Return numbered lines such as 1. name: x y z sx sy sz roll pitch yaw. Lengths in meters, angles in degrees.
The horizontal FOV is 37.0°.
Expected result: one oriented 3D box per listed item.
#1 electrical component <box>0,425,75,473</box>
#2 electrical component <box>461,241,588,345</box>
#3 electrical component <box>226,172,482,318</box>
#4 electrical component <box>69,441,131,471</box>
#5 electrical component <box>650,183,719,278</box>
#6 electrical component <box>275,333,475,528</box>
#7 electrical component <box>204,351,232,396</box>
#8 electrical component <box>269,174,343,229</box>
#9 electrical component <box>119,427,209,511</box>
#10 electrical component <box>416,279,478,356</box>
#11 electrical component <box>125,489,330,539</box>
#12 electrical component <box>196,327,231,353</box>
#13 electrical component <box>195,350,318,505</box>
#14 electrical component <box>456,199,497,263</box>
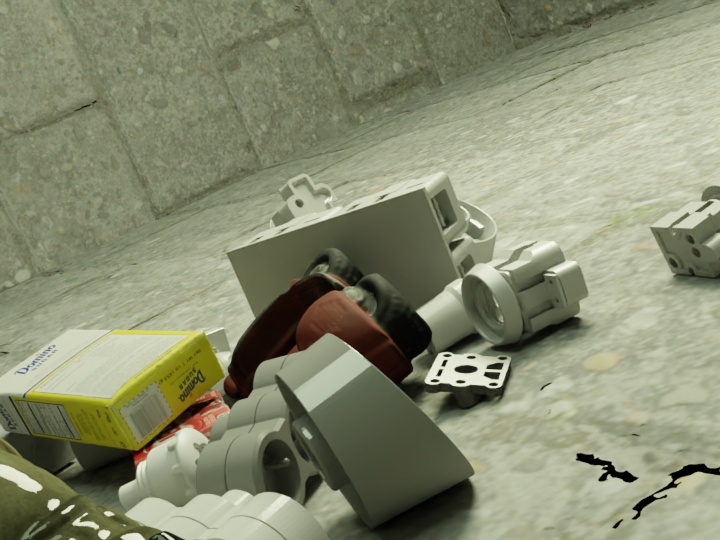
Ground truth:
1. electrical component: -0.290 0.153 0.866 0.100 0.048 0.100 -12 16 44
2. electrical component: 0.105 0.016 0.717 0.057 0.058 0.078 -24 11 -20
3. electrical component: 0.000 0.000 0.869 0.186 0.105 0.060 -16 13 29
4. electrical component: -0.182 0.113 0.838 0.077 0.043 0.079 -23 22 0
5. electrical component: 0.230 -0.027 0.702 0.055 0.048 0.066 -34 14 -16
6. electrical component: 0.004 0.077 0.536 0.064 0.099 0.099 -32 13 -12
7. electrical component: -0.124 0.092 0.865 0.061 0.035 0.035 -30 13 -22
8. electrical component: -0.051 -0.042 1.002 0.058 0.078 0.057 -29 -7 -38
9. electrical component: -0.118 0.129 0.661 0.062 0.048 0.048 -27 10 13
10. electrical component: 0.062 0.034 0.760 0.046 0.040 0.040 -32 13 -14
11. electrical component: -0.065 0.131 0.519 0.138 0.052 0.074 -13 15 41
12. electrical component: -0.149 0.078 0.956 0.055 0.048 0.066 -21 8 -33
13. electrical component: -0.062 0.100 0.629 0.074 0.052 0.138 -16 21 24
14. electrical component: 0.067 -0.023 0.926 0.099 0.064 0.099 11 28 -6
